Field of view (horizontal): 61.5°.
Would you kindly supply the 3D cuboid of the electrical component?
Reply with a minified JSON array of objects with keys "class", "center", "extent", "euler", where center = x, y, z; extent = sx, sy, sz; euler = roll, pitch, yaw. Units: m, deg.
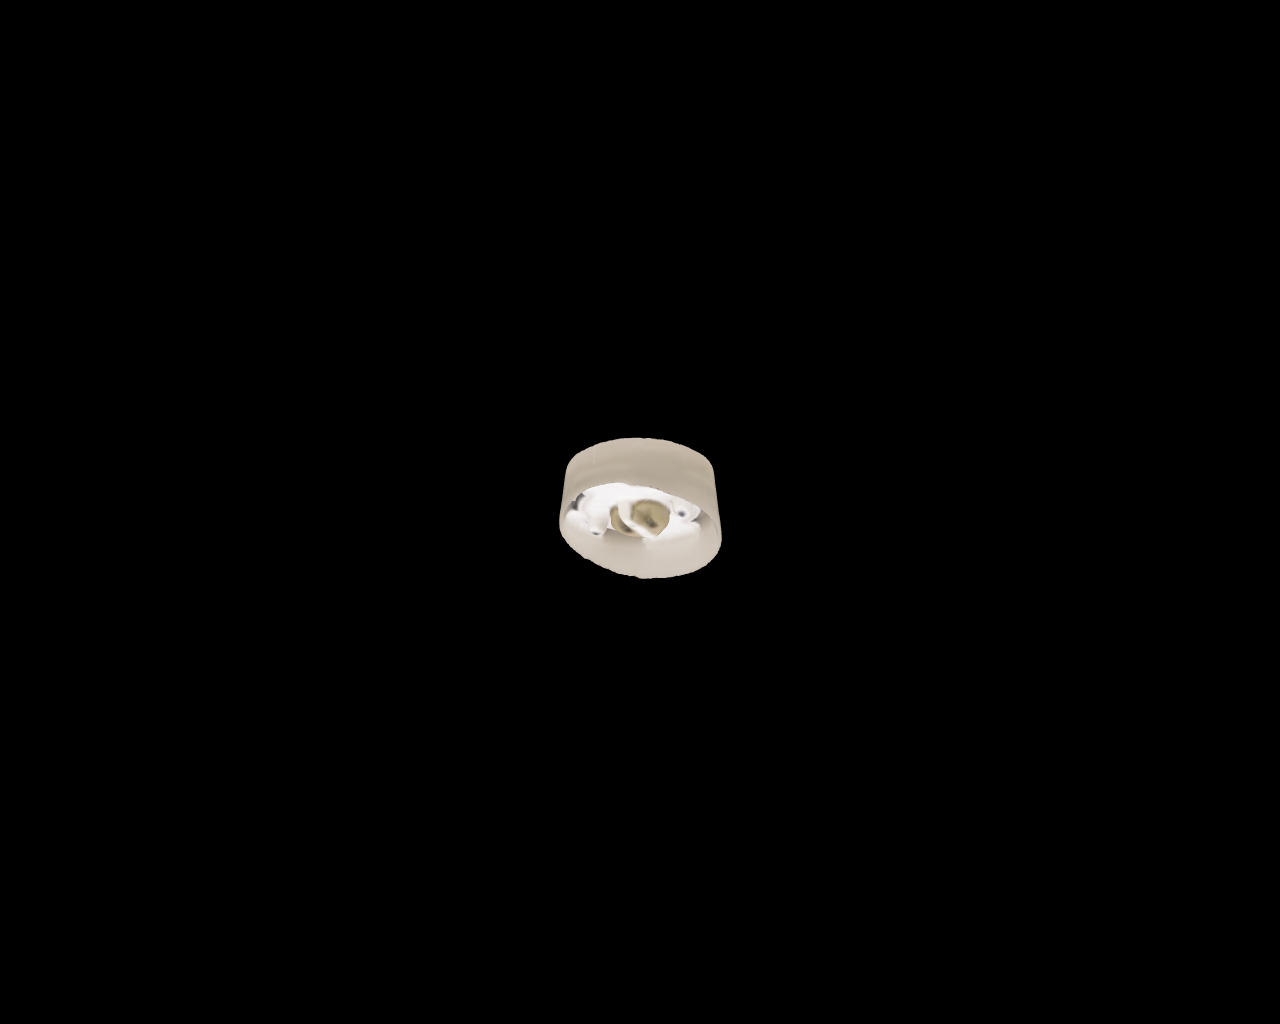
[{"class":"electrical component","center":[0.001,-0.003,0.650],"extent":[0.099,0.064,0.099],"euler":[0,-23,0]}]
